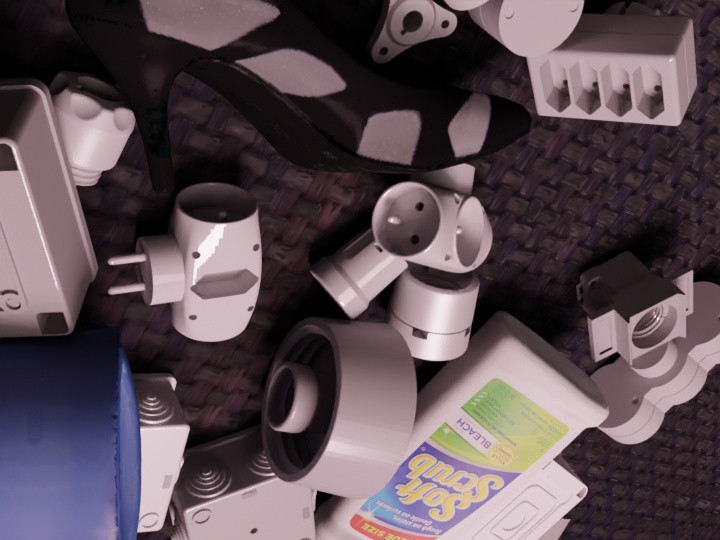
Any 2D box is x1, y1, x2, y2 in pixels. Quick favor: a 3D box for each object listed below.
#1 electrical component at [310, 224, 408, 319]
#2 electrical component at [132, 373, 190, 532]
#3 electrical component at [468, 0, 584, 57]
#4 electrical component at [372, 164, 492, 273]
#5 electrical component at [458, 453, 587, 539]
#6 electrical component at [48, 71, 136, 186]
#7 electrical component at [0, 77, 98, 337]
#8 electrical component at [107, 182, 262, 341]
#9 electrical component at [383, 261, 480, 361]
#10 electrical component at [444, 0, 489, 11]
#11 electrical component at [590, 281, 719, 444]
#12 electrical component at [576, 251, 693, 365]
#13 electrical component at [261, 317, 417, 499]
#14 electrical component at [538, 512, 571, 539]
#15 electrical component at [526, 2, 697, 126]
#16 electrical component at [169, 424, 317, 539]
[{"bbox_3d":[0.000,0.000,0.637,0.046,0.040,0.040,-40,133,-4],"label":"electrical component"},{"bbox_3d":[-0.153,0.110,0.627,0.100,0.048,0.099,2,122,-29],"label":"electrical component"},{"bbox_3d":[0.117,-0.171,0.550,0.052,0.073,0.138,19,113,-38],"label":"electrical component"},{"bbox_3d":[0.046,-0.041,0.622,0.077,0.044,0.079,13,85,-62],"label":"electrical component"},{"bbox_3d":[0.102,0.170,0.809,0.113,0.057,0.078,-44,133,7],"label":"electrical component"},{"bbox_3d":[-0.136,-0.060,0.513,0.043,0.043,0.062,15,117,-36],"label":"electrical component"},{"bbox_3d":[-0.184,-0.025,0.478,0.109,0.056,0.108,-2,129,3],"label":"electrical component"},{"bbox_3d":[-0.096,-0.002,0.578,0.079,0.043,0.077,-8,127,-24],"label":"electrical component"},{"bbox_3d":[0.045,0.022,0.669,0.055,0.055,0.047,-4,122,-27],"label":"electrical component"},{"bbox_3d":[0.037,-0.169,0.527,0.043,0.043,0.081,-47,132,9],"label":"electrical component"},{"bbox_3d":[0.219,0.063,0.797,0.138,0.052,0.074,-46,132,9],"label":"electrical component"},{"bbox_3d":[0.187,0.023,0.742,0.081,0.063,0.042,-25,131,-11],"label":"electrical component"},{"bbox_3d":[-0.021,0.079,0.642,0.060,0.108,0.108,13,116,-29],"label":"electrical component"},{"bbox_3d":[0.133,0.209,0.867,0.081,0.042,0.063,10,115,-35],"label":"electrical component"},{"bbox_3d":[0.148,-0.125,0.608,0.075,0.083,0.047,-58,144,-34],"label":"electrical component"},{"bbox_3d":[-0.077,0.154,0.704,0.100,0.048,0.099,-17,130,-18],"label":"electrical component"}]
